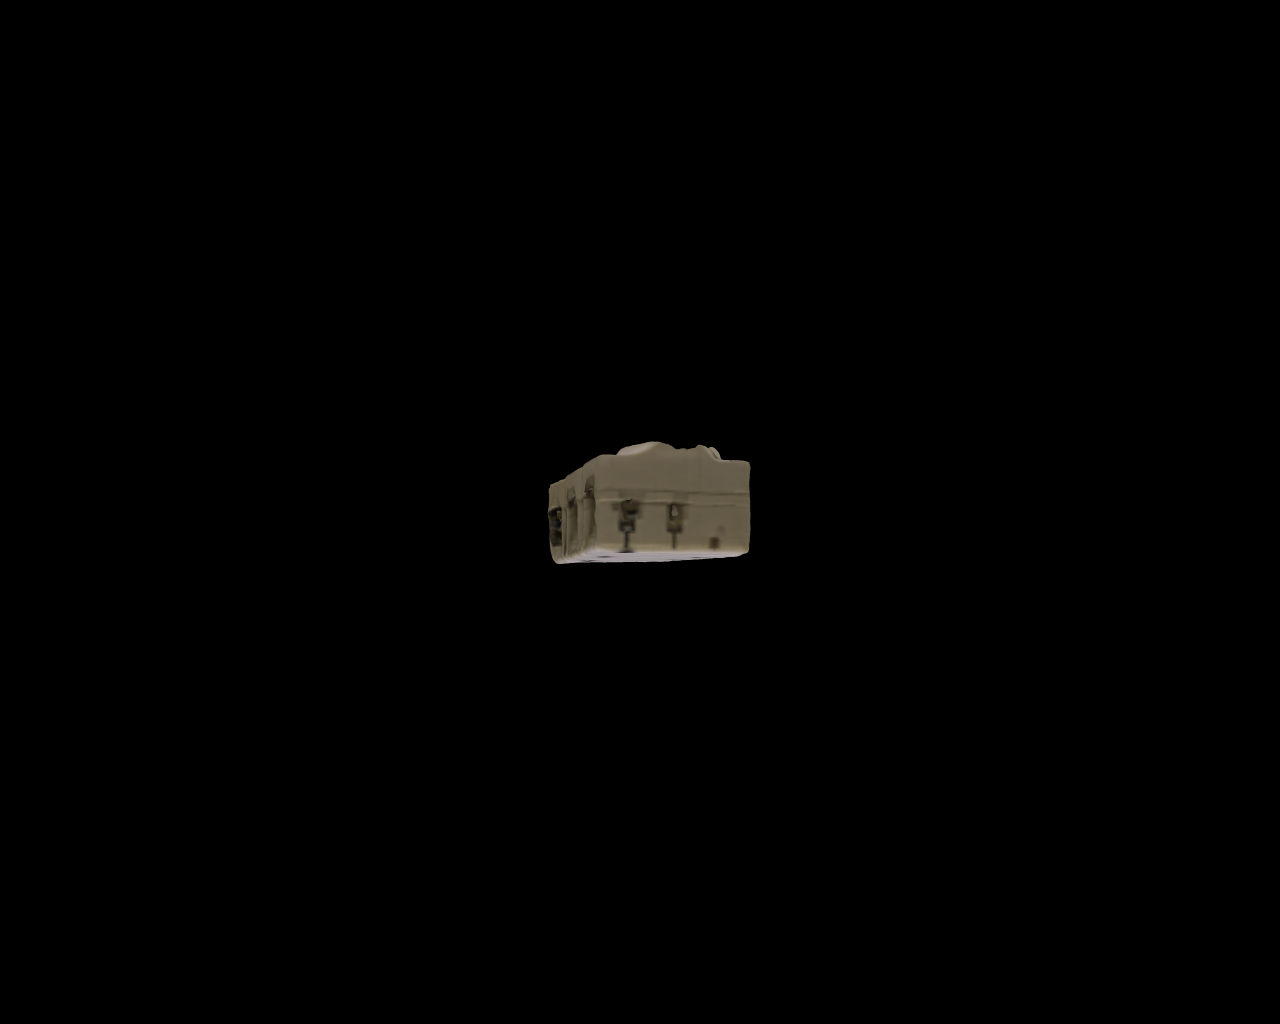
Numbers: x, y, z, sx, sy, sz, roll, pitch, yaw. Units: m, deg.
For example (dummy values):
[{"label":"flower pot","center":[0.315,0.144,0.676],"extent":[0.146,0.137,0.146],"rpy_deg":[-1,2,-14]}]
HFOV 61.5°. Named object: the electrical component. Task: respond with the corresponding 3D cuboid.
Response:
[{"label":"electrical component","center":[0.001,-0.003,0.650],"extent":[0.089,0.061,0.150],"rpy_deg":[1,-5,-15]}]
